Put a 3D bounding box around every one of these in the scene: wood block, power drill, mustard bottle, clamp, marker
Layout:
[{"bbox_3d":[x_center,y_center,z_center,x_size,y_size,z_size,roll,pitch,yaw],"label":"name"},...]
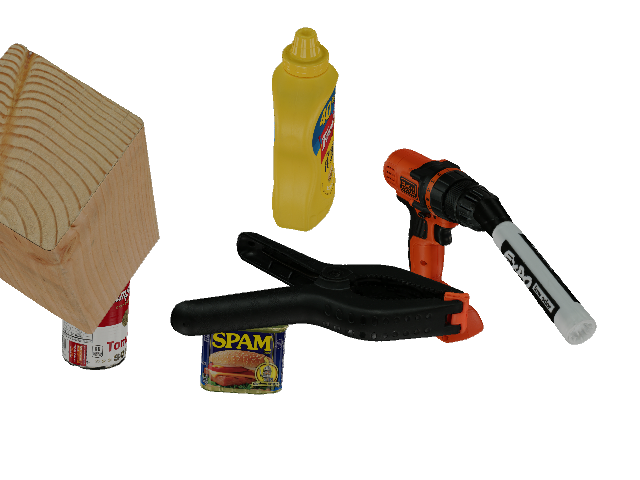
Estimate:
[{"bbox_3d":[-0.165,-0.021,0.667,0.090,0.090,0.206,32,-17,5],"label":"wood block"},{"bbox_3d":[0.131,0.008,1.119,0.057,0.188,0.185,-14,26,-21],"label":"power drill"},{"bbox_3d":[-0.015,-0.108,0.976,0.058,0.192,0.096,11,43,11],"label":"mustard bottle"},{"bbox_3d":[0.007,0.037,0.812,0.210,0.036,0.164,4,23,6],"label":"clamp"},{"bbox_3d":[0.122,0.014,0.624,0.020,0.020,0.121,0,37,-25],"label":"marker"}]

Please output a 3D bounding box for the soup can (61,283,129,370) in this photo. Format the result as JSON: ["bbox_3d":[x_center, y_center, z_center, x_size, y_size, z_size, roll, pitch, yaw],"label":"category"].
[{"bbox_3d":[-0.233,0.074,1.104,0.068,0.102,0.068,6,20,-2],"label":"soup can"}]

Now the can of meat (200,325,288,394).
[{"bbox_3d":[-0.091,0.131,1.250,0.102,0.084,0.057,4,13,-1],"label":"can of meat"}]
